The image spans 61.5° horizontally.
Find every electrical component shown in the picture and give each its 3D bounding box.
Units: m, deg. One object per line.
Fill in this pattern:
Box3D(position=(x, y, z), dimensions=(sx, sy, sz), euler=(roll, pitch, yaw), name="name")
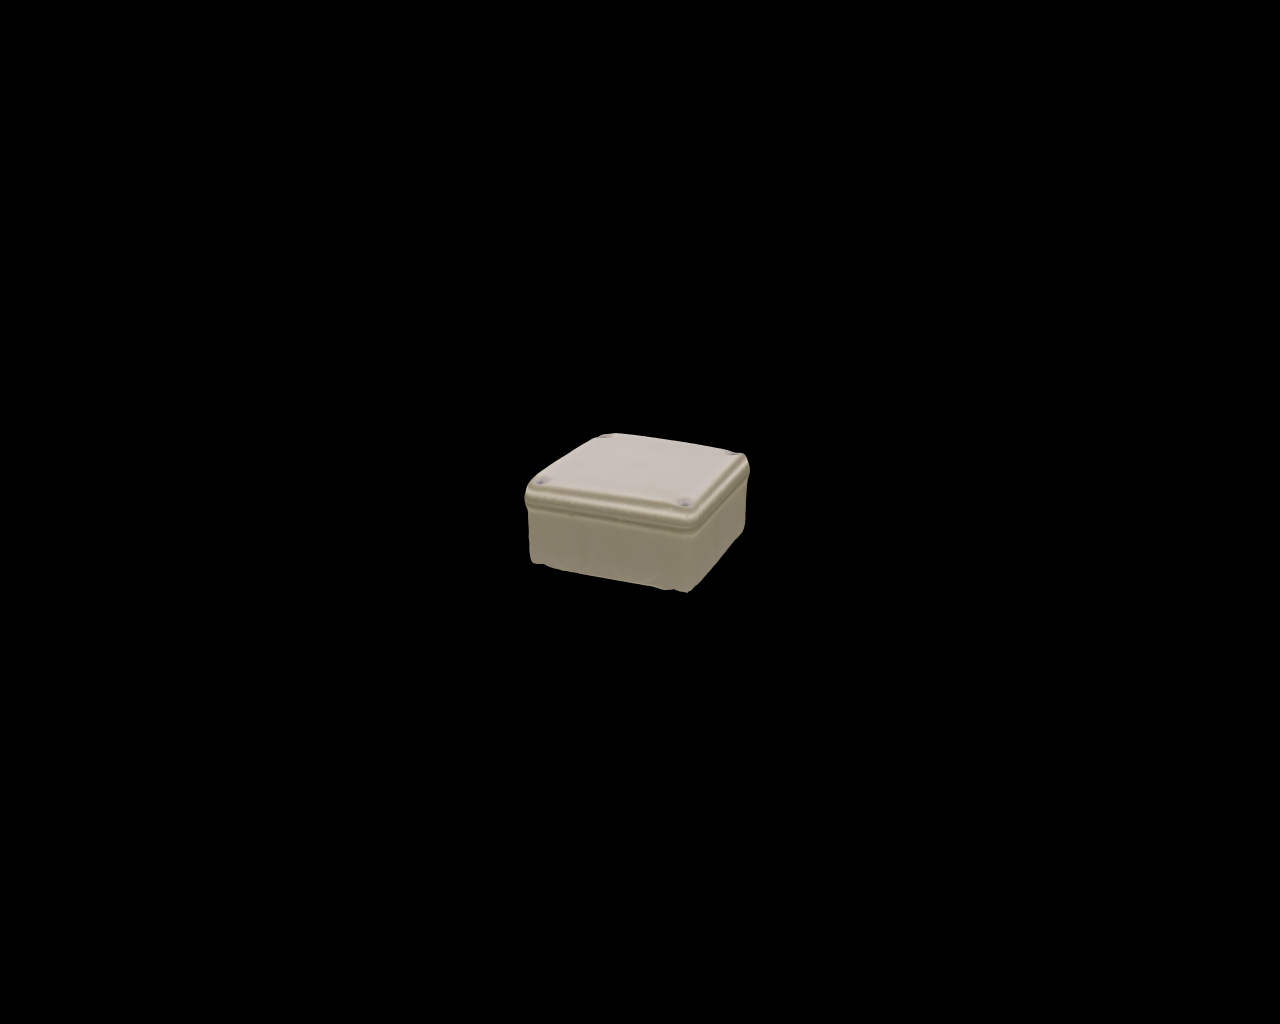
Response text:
Box3D(position=(0.001, -0.003, 0.650), dimensions=(0.109, 0.056, 0.109), euler=(10, 24, 22), name="electrical component")
